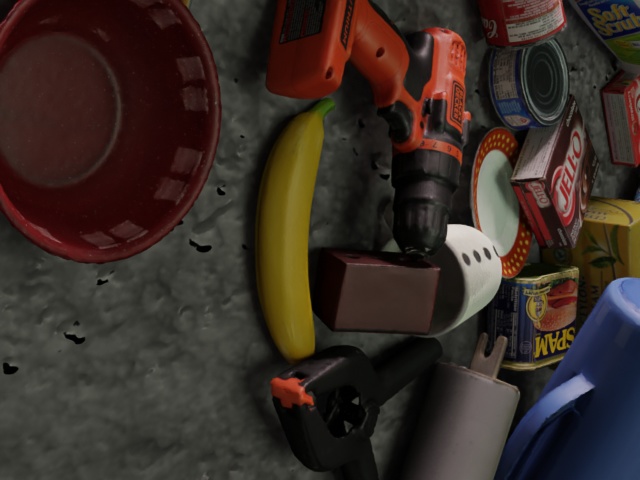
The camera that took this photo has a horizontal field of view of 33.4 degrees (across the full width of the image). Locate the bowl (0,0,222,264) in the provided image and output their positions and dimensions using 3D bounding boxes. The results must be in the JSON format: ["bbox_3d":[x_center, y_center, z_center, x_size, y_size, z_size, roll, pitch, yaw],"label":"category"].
[{"bbox_3d":[-0.132,-0.070,0.594,0.161,0.055,0.162,-13,108,-45],"label":"bowl"}]

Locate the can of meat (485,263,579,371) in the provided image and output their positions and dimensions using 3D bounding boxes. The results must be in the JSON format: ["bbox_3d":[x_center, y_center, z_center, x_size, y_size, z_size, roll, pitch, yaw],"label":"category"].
[{"bbox_3d":[0.194,0.067,0.976,0.101,0.058,0.084,-7,102,-46],"label":"can of meat"}]

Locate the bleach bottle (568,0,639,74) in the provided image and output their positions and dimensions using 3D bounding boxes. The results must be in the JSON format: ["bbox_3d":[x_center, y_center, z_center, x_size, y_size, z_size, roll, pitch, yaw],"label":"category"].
[{"bbox_3d":[0.261,-0.229,0.959,0.250,0.103,0.068,25,81,-43],"label":"bleach bottle"}]

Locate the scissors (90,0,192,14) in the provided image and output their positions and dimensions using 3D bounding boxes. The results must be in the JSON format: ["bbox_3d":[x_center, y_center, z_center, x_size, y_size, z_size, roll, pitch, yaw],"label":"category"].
[{"bbox_3d":[-0.111,-0.215,0.613,0.096,0.016,0.202,-21,113,-43],"label":"scissors"}]

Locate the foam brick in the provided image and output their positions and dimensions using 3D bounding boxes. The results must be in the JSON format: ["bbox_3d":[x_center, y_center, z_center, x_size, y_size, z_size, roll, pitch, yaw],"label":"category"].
[{"bbox_3d":[0.040,0.037,0.783,0.078,0.053,0.051,4,102,-21],"label":"foam brick"}]

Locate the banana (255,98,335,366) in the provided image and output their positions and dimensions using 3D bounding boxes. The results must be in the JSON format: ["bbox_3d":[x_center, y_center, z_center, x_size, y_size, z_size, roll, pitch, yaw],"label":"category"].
[{"bbox_3d":[-0.017,-0.003,0.746,0.069,0.037,0.198,1,98,-47],"label":"banana"}]

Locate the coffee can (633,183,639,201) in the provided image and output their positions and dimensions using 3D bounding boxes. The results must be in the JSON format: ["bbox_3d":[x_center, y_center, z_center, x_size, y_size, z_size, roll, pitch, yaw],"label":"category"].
[{"bbox_3d":[0.374,-0.020,1.115,0.102,0.103,0.140,38,71,-44],"label":"coffee can"}]

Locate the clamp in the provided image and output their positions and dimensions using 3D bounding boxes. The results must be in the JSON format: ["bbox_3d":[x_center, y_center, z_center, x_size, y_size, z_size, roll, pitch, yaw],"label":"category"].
[{"bbox_3d":[0.030,0.124,0.813,0.209,0.036,0.164,43,65,-54],"label":"clamp"}]

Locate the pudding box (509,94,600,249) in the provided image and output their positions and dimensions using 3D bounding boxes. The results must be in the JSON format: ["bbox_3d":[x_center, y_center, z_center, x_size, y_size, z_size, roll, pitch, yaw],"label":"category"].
[{"bbox_3d":[0.214,-0.061,0.964,0.090,0.039,0.113,58,42,-38],"label":"pudding box"}]

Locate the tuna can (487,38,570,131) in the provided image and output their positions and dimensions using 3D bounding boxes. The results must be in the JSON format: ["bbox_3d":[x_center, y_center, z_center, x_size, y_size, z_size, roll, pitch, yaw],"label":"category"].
[{"bbox_3d":[0.181,-0.139,0.923,0.085,0.034,0.086,1,88,-48],"label":"tuna can"}]

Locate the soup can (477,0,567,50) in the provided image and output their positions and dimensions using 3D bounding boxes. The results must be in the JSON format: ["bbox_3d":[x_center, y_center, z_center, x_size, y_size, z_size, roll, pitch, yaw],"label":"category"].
[{"bbox_3d":[0.158,-0.214,0.865,0.068,0.069,0.102,-40,125,-34],"label":"soup can"}]

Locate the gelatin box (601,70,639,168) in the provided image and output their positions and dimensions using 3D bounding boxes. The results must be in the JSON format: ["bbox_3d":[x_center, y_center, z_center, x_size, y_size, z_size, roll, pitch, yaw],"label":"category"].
[{"bbox_3d":[0.323,-0.130,1.089,0.073,0.030,0.089,-40,126,-34],"label":"gelatin box"}]

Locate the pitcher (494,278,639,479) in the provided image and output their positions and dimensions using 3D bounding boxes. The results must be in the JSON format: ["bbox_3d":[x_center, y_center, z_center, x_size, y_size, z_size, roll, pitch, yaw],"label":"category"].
[{"bbox_3d":[0.245,0.158,0.937,0.149,0.145,0.243,-53,165,-64],"label":"pitcher"}]

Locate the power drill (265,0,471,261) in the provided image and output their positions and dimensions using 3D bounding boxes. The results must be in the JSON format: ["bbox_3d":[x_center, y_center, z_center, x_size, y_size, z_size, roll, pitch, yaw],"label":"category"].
[{"bbox_3d":[0.040,-0.097,0.749,0.187,0.057,0.184,32,57,-48],"label":"power drill"}]
